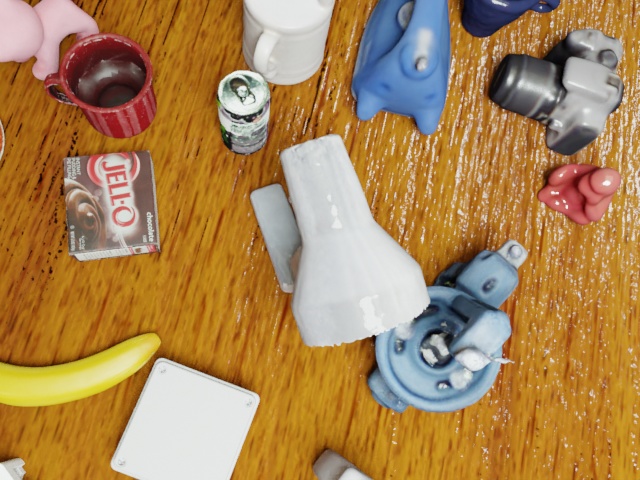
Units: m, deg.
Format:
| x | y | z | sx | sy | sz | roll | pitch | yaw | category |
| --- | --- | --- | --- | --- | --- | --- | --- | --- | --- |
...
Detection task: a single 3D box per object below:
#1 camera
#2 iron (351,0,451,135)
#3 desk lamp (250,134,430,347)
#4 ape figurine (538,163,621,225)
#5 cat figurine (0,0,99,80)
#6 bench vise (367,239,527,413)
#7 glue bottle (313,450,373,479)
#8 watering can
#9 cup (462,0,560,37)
| x | y | z | sx | sy | sz | roll | pitch | yaw | category |
| --- | --- | --- | --- | --- | --- | --- | --- | --- | --- |
| 0.289 | -0.198 | 0.701 | 0.137 | 0.100 | 0.143 | 18 | 74 | -3 | camera |
| 0.116 | -0.264 | 0.673 | 0.118 | 0.141 | 0.258 | 11 | 74 | -5 | iron |
| 0.005 | 0.002 | 0.550 | 0.118 | 0.213 | 0.203 | -19 | 79 | -12 | desk lamp |
| 0.315 | -0.060 | 0.673 | 0.076 | 0.092 | 0.078 | -15 | 78 | -11 | ape figurine |
| -0.312 | -0.235 | 0.618 | 0.067 | 0.117 | 0.128 | 37 | 74 | 3 | cat figurine |
| 0.131 | 0.069 | 0.547 | 0.121 | 0.219 | 0.207 | 25 | 74 | -1 | bench vise |
| 0.036 | 0.231 | 0.516 | 0.078 | 0.173 | 0.037 | 40 | 74 | 4 | glue bottle |
| -0.034 | -0.269 | 0.626 | 0.101 | 0.194 | 0.173 | 0 | 75 | -7 | watering can |
| 0.231 | -0.298 | 0.722 | 0.118 | 0.095 | 0.092 | 19 | 74 | -2 | cup |
